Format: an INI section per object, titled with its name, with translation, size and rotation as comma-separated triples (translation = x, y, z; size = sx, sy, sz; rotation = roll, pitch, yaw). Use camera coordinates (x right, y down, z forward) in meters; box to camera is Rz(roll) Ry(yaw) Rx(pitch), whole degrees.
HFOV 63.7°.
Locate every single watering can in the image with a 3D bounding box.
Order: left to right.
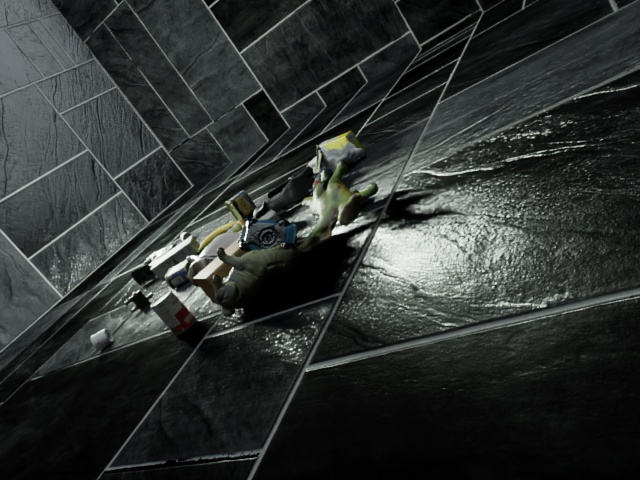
[watering can]
translation = -0.322, 0.061, 1.553
size = 0.344, 0.103, 0.229
rotation = -23, 21, 30

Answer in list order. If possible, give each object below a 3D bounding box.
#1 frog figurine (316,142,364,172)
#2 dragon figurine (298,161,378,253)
[frog figurine]
translation = 0.070, -0.275, 1.771
size = 0.159, 0.122, 0.138
rotation = 0, 7, -6
[dragon figurine]
translation = 0.004, -0.067, 1.335
size = 0.247, 0.121, 0.406
rotation = -55, 16, -28
